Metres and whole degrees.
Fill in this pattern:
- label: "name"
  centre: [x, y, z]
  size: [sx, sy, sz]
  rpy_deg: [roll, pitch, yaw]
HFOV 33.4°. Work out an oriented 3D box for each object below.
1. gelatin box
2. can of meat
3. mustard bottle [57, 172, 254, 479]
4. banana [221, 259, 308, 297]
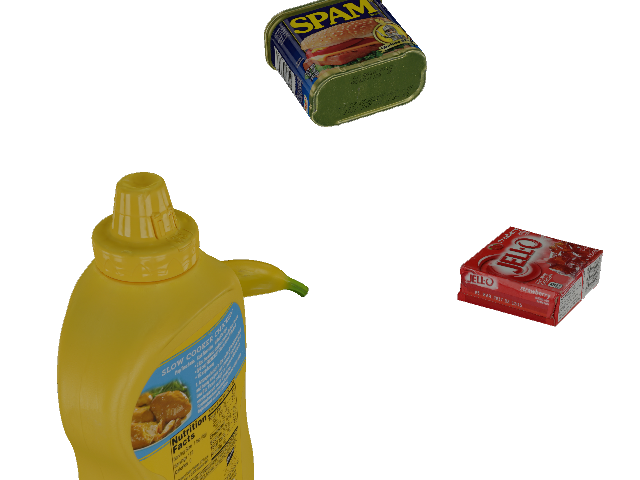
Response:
- label: "gelatin box"
  centre: [0.148, 0.023, 0.751]
  size: [0.073, 0.030, 0.089]
  rpy_deg: [16, 27, 29]
- label: "can of meat"
  centre: [0.020, -0.139, 0.816]
  size: [0.102, 0.084, 0.057]
  rpy_deg: [-20, -38, -16]
- label: "mustard bottle"
  centre: [-0.067, 0.061, 0.445]
  size: [0.058, 0.192, 0.096]
  rpy_deg: [17, 34, 26]
- label: "banana"
  centre: [-0.113, 0.059, 0.972]
  size: [0.198, 0.069, 0.037]
  rpy_deg: [-20, 26, 14]
